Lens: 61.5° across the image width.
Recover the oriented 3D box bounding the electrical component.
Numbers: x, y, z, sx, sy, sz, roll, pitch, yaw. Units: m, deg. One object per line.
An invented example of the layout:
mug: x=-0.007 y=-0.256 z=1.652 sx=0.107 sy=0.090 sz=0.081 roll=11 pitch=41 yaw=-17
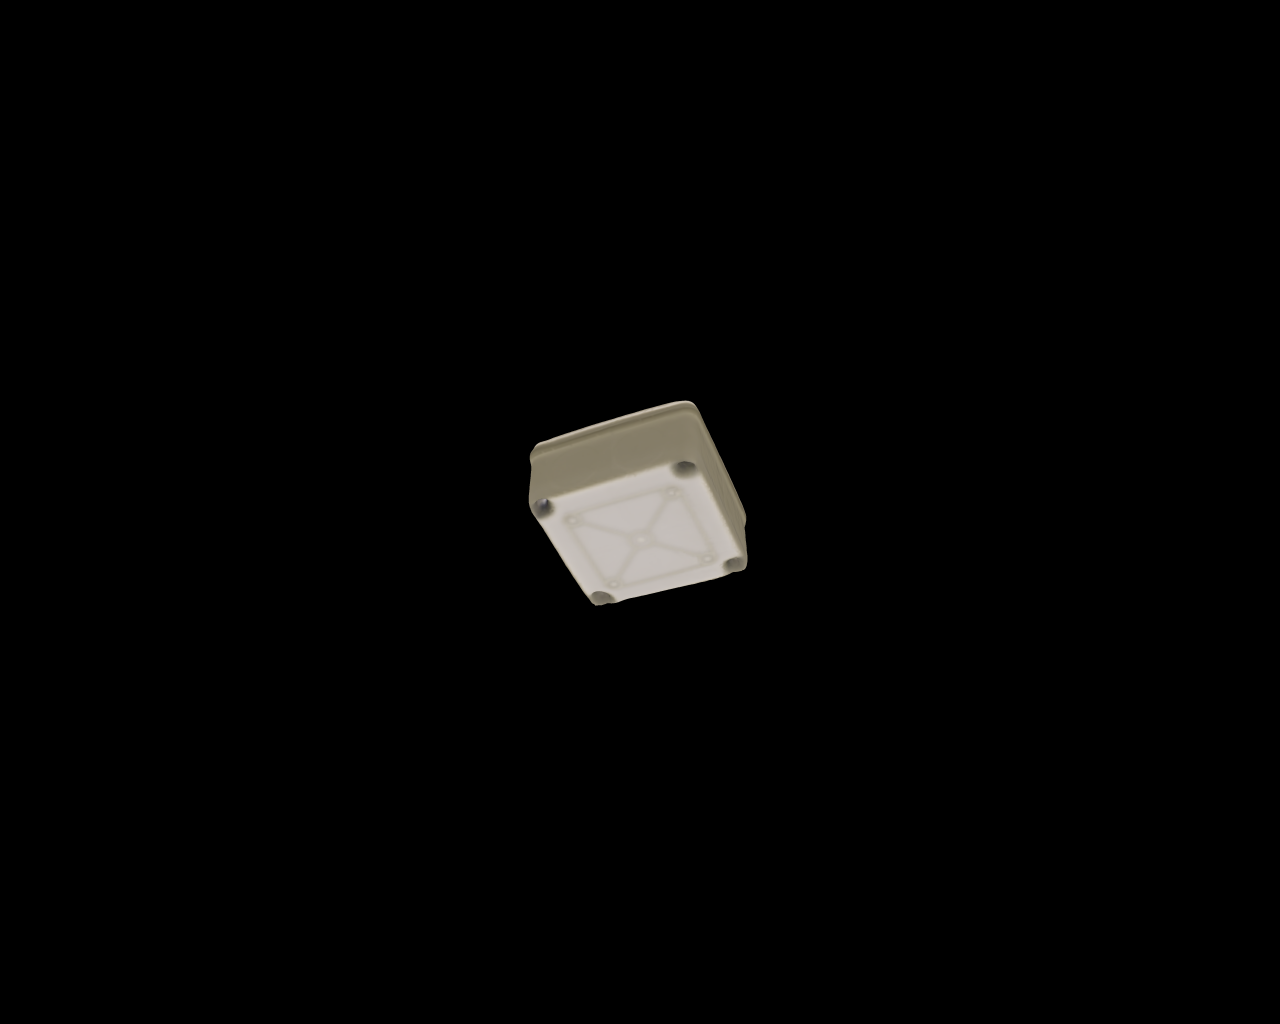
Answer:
electrical component: x=0.001 y=-0.003 z=0.650 sx=0.109 sy=0.056 sz=0.108 roll=-15 pitch=-46 yaw=15
